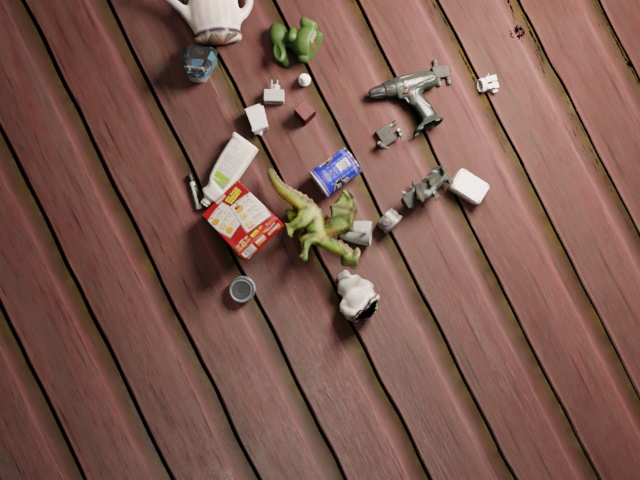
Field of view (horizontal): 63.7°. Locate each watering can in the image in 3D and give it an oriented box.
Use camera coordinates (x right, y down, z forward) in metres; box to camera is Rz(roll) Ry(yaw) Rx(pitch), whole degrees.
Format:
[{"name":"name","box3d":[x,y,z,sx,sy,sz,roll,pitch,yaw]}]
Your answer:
[{"name":"watering can","box3d":[-0.386,-0.740,1.674,0.348,0.104,0.225,-8,88,-9]}]

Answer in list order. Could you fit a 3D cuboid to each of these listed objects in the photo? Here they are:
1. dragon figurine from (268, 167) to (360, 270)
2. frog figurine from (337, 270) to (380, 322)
[{"name":"dragon figurine","box3d":[0.005,-0.082,1.623,0.241,0.123,0.410,-23,92,17]},{"name":"frog figurine","box3d":[0.111,0.182,1.676,0.137,0.121,0.162,-52,54,7]}]
